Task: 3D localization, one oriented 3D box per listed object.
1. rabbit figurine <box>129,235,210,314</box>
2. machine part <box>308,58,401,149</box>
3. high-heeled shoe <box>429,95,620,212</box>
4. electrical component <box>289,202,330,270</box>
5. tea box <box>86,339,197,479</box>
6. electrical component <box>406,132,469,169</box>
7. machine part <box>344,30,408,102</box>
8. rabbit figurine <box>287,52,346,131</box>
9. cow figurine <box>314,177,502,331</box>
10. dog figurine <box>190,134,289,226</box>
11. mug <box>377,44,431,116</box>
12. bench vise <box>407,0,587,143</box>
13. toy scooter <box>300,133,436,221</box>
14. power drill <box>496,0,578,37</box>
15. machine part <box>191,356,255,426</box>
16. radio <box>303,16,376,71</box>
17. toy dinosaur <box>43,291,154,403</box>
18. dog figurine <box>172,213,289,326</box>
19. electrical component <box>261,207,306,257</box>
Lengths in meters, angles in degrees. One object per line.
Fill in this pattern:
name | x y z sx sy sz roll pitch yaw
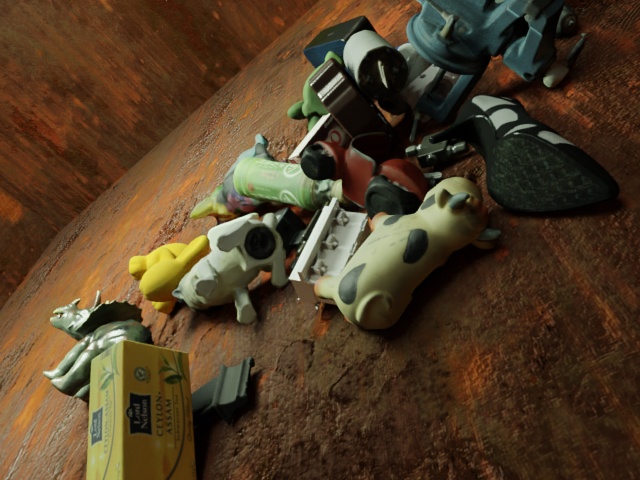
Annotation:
rabbit figurine | -0.254 0.067 0.947 0.162 0.121 0.173 -21 5 0
machine part | 0.054 -0.202 0.835 0.056 0.179 0.179 -40 25 15
high-heeled shoe | 0.231 -0.101 0.571 0.145 0.086 0.249 -22 35 -25
electrical component | -0.001 -0.003 0.766 0.102 0.045 0.078 -61 0 -31
tea box | -0.200 0.208 0.604 0.068 0.098 0.170 -31 55 27
electrical component | 0.155 -0.121 0.718 0.094 0.021 0.063 -12 33 33
machine part | 0.082 -0.271 0.828 0.079 0.079 0.243 -38 26 14
rabbit figurine | 0.018 -0.292 1.133 0.159 0.121 0.170 -48 6 8
cow figurine | 0.095 0.010 0.551 0.195 0.085 0.127 -46 19 -10
dog figurine | -0.151 -0.083 1.042 0.219 0.108 0.192 -43 27 13
mug | 0.144 -0.266 0.894 0.107 0.081 0.109 -60 -1 -18
bench vise | 0.199 -0.236 0.711 0.129 0.224 0.240 -59 -2 -37
toy scooter | 0.078 -0.087 0.686 0.184 0.075 0.135 33 41 26
power drill | 0.297 -0.403 0.773 0.086 0.207 0.232 -14 24 -12
machine part | -0.138 0.201 0.660 0.139 0.039 0.084 -34 30 18
radio | 0.061 -0.391 1.158 0.073 0.131 0.230 -47 25 -6
toy dinosaur | -0.349 0.190 0.912 0.405 0.131 0.192 3 52 50
dog figurine | -0.143 0.037 0.826 0.172 0.121 0.191 -48 21 -18
electrical component | -0.061 -0.009 0.856 0.119 0.047 0.075 -7 44 54
